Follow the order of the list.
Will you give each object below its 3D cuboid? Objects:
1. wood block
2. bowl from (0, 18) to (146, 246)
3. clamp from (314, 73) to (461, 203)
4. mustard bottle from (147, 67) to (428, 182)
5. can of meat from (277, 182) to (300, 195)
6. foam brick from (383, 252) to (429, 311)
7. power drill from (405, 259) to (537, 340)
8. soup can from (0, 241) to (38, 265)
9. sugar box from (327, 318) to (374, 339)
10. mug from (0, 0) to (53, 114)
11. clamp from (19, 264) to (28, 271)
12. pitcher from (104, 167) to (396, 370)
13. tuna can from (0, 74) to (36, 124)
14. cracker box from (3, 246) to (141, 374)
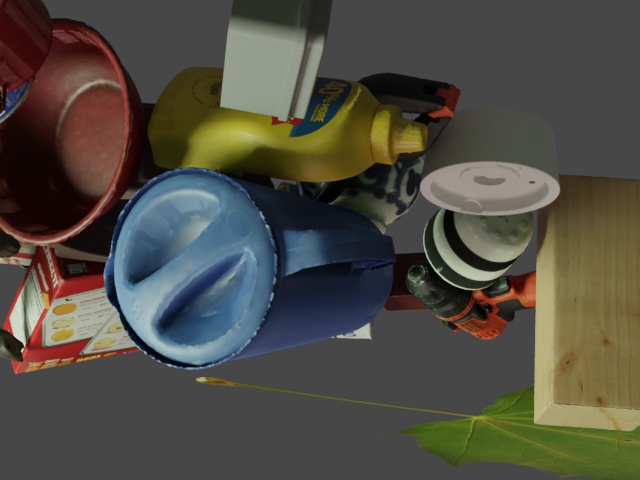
[{"bbox_3d":[0.241,0.055,0.942,0.090,0.206,0.091,4,160,2],"label":"wood block"},{"bbox_3d":[-0.180,-0.075,0.774,0.162,0.162,0.055,-8,173,32],"label":"bowl"},{"bbox_3d":[0.023,-0.092,0.822,0.172,0.039,0.120,-24,131,38],"label":"clamp"},{"bbox_3d":[-0.019,-0.081,0.758,0.192,0.096,0.058,7,129,18],"label":"mustard bottle"},{"bbox_3d":[-0.007,0.001,1.012,0.083,0.102,0.058,13,160,-16],"label":"can of meat"},{"bbox_3d":[0.104,0.046,1.183,0.078,0.051,0.053,-3,158,22],"label":"foam brick"},{"bbox_3d":[0.199,0.040,1.081,0.188,0.057,0.184,-19,153,27],"label":"power drill"},{"bbox_3d":[-0.334,-0.010,1.111,0.102,0.068,0.068,6,161,-1],"label":"soup can"},{"bbox_3d":[-0.029,0.078,1.197,0.176,0.048,0.093,3,158,8],"label":"sugar box"},{"bbox_3d":[-0.219,-0.132,0.675,0.093,0.117,0.081,-18,163,4],"label":"mug"},{"bbox_3d":[-0.225,0.026,1.221,0.165,0.036,0.209,-17,154,29],"label":"clamp"},{"bbox_3d":[-0.027,0.021,0.796,0.149,0.145,0.242,37,-166,23],"label":"pitcher"},{"bbox_3d":[-0.243,-0.120,0.751,0.086,0.086,0.033,-5,157,27],"label":"tuna can"},{"bbox_3d":[-0.229,0.056,1.129,0.163,0.072,0.214,-8,153,-33],"label":"cracker box"}]
